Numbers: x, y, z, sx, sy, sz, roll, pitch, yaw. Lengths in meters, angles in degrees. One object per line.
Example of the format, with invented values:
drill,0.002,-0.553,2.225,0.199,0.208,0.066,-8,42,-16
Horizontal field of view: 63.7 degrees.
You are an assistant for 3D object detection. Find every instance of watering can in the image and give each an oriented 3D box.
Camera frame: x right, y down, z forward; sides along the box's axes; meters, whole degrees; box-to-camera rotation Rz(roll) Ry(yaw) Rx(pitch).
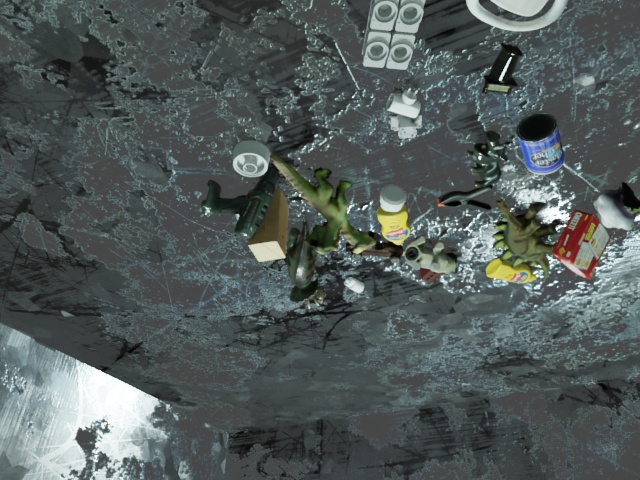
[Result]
watering can,0.364,-0.539,1.016,0.346,0.106,0.219,15,139,-19

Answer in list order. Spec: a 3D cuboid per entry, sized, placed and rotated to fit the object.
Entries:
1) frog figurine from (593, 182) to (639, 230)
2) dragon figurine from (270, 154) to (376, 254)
frog figurine,0.912,-0.084,1.608,0.138,0.125,0.156,39,149,5
dragon figurine,0.005,-0.077,1.533,0.407,0.248,0.120,23,142,-30
